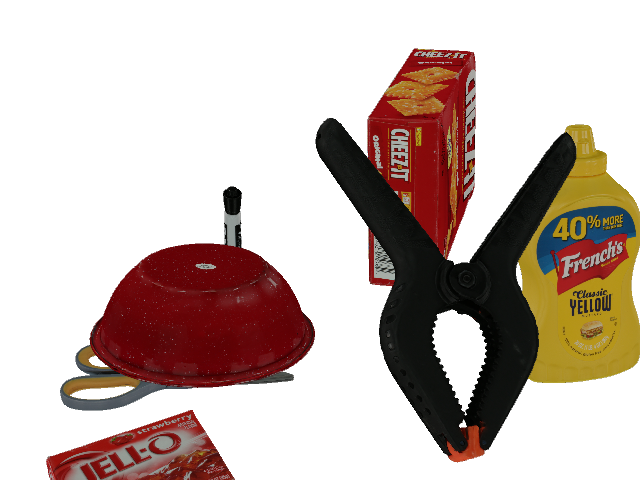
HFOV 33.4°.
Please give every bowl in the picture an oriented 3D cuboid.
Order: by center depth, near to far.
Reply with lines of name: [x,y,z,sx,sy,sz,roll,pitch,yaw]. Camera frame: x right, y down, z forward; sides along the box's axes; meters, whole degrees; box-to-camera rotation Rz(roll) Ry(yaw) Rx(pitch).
bowl: [-0.083,0.043,0.761,0.162,0.055,0.162,2,21,-1]

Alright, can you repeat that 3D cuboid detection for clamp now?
clamp: [0.070,0.021,0.629,0.164,0.210,0.036,8,-18,-8]

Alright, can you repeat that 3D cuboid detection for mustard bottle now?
mustard bottle: [0.193,0.008,0.803,0.096,0.192,0.058,-6,16,-9]

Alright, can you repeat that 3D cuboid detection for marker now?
marker: [-0.091,-0.006,1.107,0.020,0.121,0.020,2,41,-2]

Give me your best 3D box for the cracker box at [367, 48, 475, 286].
cracker box: [0.101,-0.075,1.015,0.072,0.164,0.213,5,27,15]

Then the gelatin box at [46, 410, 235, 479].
gelatin box: [-0.098,0.134,0.585,0.089,0.030,0.073,-15,28,-20]

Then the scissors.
scissors: [-0.134,0.114,0.960,0.201,0.016,0.096,-8,32,-18]
